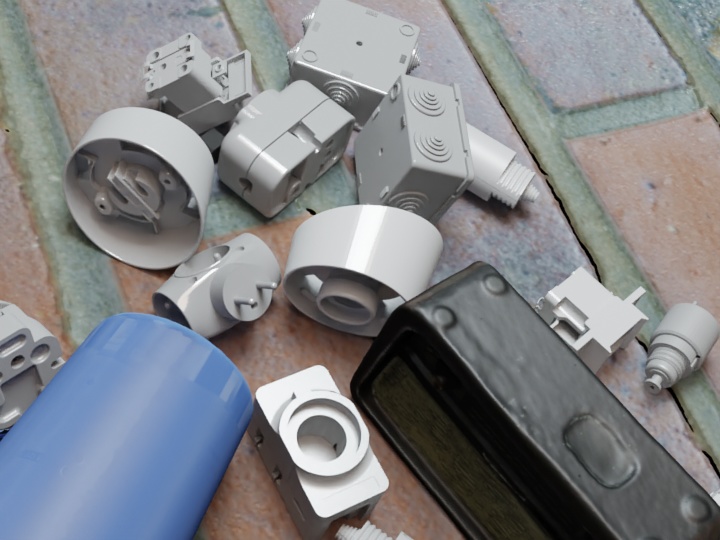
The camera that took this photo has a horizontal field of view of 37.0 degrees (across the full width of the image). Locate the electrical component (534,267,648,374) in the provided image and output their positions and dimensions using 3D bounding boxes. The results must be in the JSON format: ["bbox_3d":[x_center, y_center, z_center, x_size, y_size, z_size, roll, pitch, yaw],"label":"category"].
[{"bbox_3d":[0.161,0.036,0.767,0.081,0.042,0.064,-34,70,-31],"label":"electrical component"}]

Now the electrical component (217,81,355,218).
[{"bbox_3d":[-0.057,-0.092,0.785,0.059,0.053,0.095,39,57,11],"label":"electrical component"}]

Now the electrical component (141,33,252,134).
[{"bbox_3d":[-0.121,-0.135,0.783,0.081,0.064,0.042,-20,57,22],"label":"electrical component"}]

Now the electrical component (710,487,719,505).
[{"bbox_3d":[0.223,0.173,0.661,0.062,0.096,0.061,-31,70,-29],"label":"electrical component"}]

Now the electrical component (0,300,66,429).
[{"bbox_3d":[-0.215,0.053,0.643,0.058,0.078,0.057,-34,51,-30],"label":"electrical component"}]

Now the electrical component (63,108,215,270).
[{"bbox_3d":[-0.146,-0.056,0.716,0.099,0.099,0.064,15,49,-4],"label":"electrical component"}]

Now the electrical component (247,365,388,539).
[{"bbox_3d":[-0.027,0.111,0.661,0.050,0.055,0.089,-20,65,-25],"label":"electrical component"}]

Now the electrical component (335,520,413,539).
[{"bbox_3d":[0.020,0.178,0.637,0.081,0.043,0.043,35,56,9],"label":"electrical component"}]

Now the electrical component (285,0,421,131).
[{"bbox_3d":[-0.005,-0.163,0.848,0.100,0.048,0.099,20,55,-2],"label":"electrical component"}]

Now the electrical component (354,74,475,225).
[{"bbox_3d":[0.035,-0.081,0.776,0.048,0.099,0.099,10,55,-23],"label":"electrical component"}]

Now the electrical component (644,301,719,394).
[{"bbox_3d":[0.226,0.058,0.770,0.040,0.040,0.078,37,57,10],"label":"electrical component"}]

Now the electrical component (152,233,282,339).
[{"bbox_3d":[-0.084,0.013,0.700,0.077,0.079,0.044,-37,113,-31],"label":"electrical component"}]

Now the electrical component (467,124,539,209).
[{"bbox_3d":[0.100,-0.076,0.822,0.081,0.043,0.043,32,56,7],"label":"electrical component"}]

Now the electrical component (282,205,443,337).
[{"bbox_3d":[0.000,0.000,0.716,0.099,0.099,0.064,19,61,-2],"label":"electrical component"}]
